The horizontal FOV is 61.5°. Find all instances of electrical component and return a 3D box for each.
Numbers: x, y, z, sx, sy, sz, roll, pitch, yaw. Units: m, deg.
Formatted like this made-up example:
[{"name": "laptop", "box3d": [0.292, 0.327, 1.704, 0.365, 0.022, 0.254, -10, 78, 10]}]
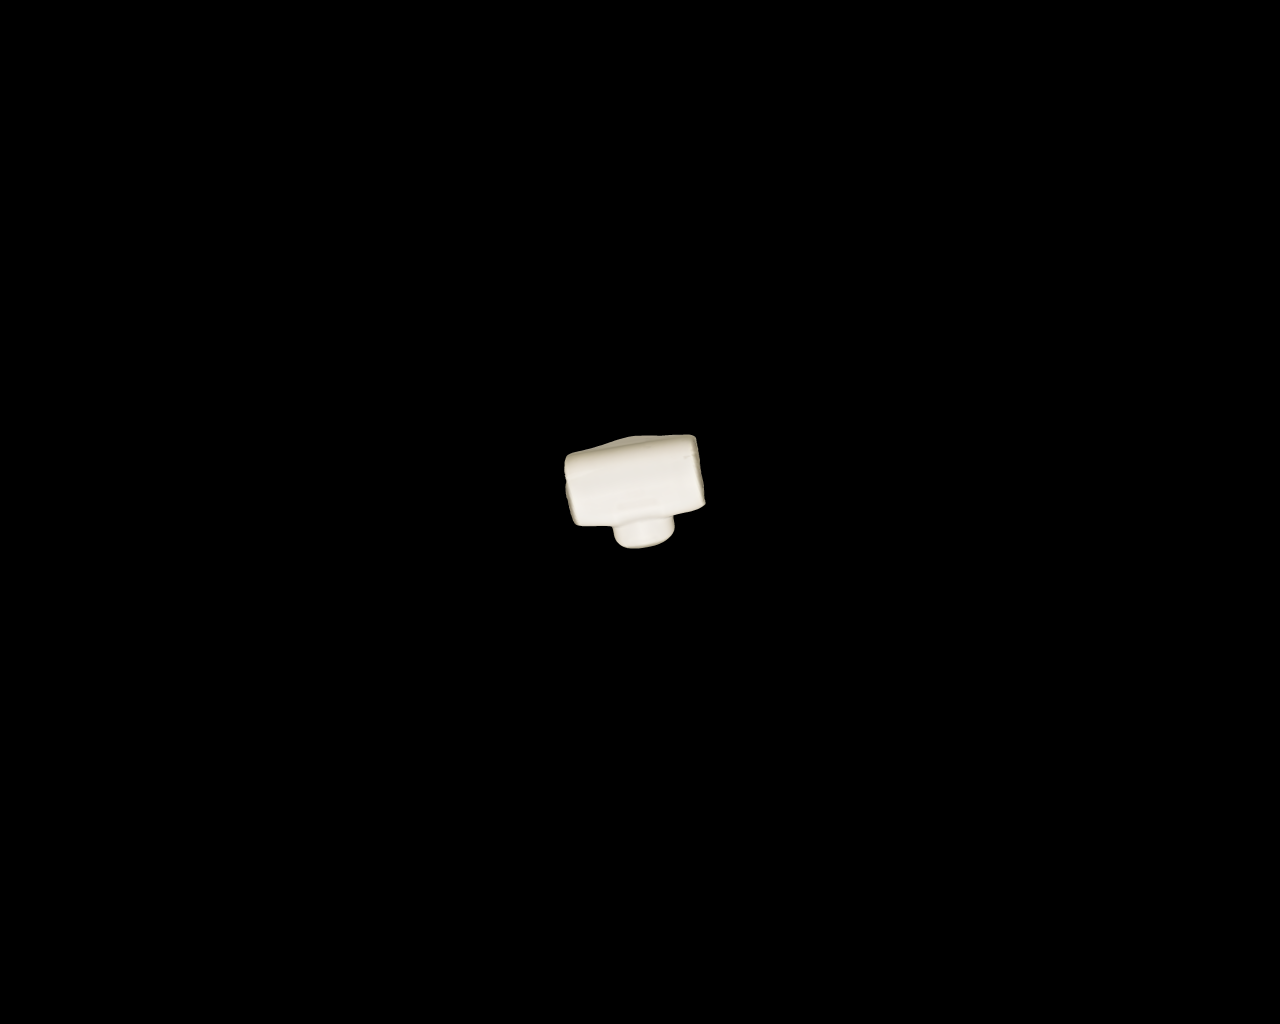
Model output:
[{"name": "electrical component", "box3d": [0.001, -0.003, 0.650, 0.077, 0.079, 0.043, -10, 20, 3]}]
